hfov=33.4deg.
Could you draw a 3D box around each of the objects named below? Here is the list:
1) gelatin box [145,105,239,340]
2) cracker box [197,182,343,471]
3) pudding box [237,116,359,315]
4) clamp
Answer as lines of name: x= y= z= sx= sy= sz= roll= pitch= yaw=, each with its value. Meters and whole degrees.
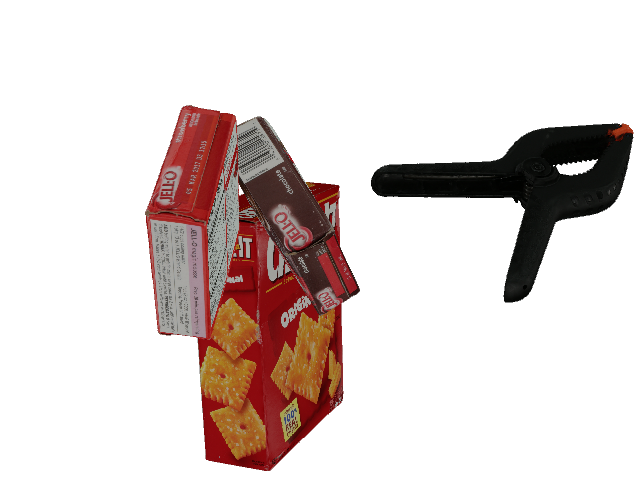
gelatin box: x=-0.060 y=-0.008 z=0.514 sx=0.030 sy=0.073 sz=0.089 roll=7 pitch=-42 yaw=4
cracker box: x=-0.039 y=0.067 z=0.929 sx=0.072 sy=0.214 sz=0.164 roll=5 pitch=16 yaw=24
pudding box: x=-0.021 y=-0.016 z=0.718 sx=0.039 sy=0.113 sz=0.090 roll=-28 pitch=-32 yaw=-3
clamp: x=0.167 y=-0.035 z=0.813 sx=0.209 sy=0.036 sz=0.165 roll=-20 pitch=46 yaw=-20
